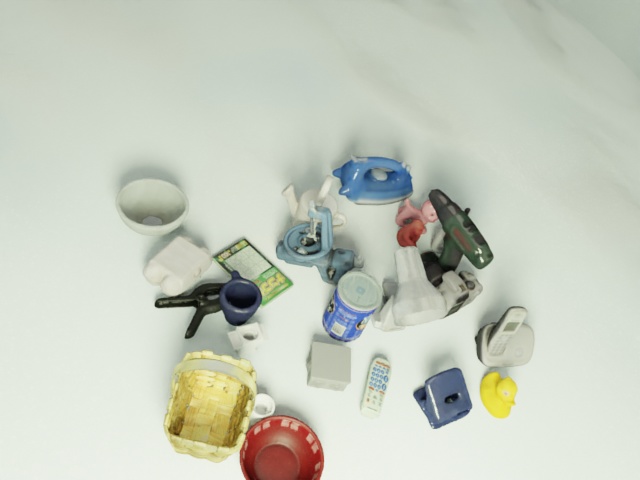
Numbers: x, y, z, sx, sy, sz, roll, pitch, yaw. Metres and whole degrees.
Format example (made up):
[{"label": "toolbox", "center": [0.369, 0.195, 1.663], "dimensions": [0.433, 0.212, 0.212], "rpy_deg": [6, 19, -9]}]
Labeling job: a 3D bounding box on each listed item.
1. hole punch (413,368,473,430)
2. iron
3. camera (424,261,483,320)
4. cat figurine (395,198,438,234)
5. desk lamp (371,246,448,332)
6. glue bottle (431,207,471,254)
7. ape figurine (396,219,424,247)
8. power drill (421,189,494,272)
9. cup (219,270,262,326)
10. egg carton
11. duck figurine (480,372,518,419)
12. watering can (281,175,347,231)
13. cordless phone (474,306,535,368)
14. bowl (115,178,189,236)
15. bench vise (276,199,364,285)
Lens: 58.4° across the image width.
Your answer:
[{"label": "hole punch", "center": [0.276, 0.343, 1.245], "dimensions": [0.109, 0.091, 0.101], "rpy_deg": [-13, 56, -29]}, {"label": "iron", "center": [0.174, -0.185, 1.635], "dimensions": [0.259, 0.141, 0.118], "rpy_deg": [-1, 51, -20]}, {"label": "camera", "center": [0.323, 0.110, 1.459], "dimensions": [0.143, 0.101, 0.136], "rpy_deg": [-20, 59, -32]}, {"label": "cat figurine", "center": [0.289, -0.082, 1.603], "dimensions": [0.128, 0.117, 0.067], "rpy_deg": [18, 47, -4]}, {"label": "desk lamp", "center": [0.190, 0.128, 1.317], "dimensions": [0.118, 0.213, 0.203], "rpy_deg": [-2, 51, -21]}, {"label": "glue bottle", "center": [0.364, -0.026, 1.542], "dimensions": [0.078, 0.173, 0.037], "rpy_deg": [17, 47, -5]}, {"label": "ape figurine", "center": [0.252, -0.019, 1.552], "dimensions": [0.078, 0.092, 0.076], "rpy_deg": [-28, 64, -36]}, {"label": "power drill", "center": [0.330, 0.008, 1.476], "dimensions": [0.076, 0.208, 0.229], "rpy_deg": [-27, 63, -36]}, {"label": "cup", "center": [-0.183, 0.135, 1.260], "dimensions": [0.092, 0.095, 0.117], "rpy_deg": [-5, 52, -23]}, {"label": "egg carton", "center": [-0.318, 0.059, 1.295], "dimensions": [0.107, 0.069, 0.150], "rpy_deg": [31, 47, 8]}, {"label": "duck figurine", "center": [0.413, 0.342, 1.299], "dimensions": [0.078, 0.086, 0.104], "rpy_deg": [7, 49, -14]}, {"label": "watering can", "center": [-0.013, -0.084, 1.443], "dimensions": [0.173, 0.194, 0.101], "rpy_deg": [7, 48, -13]}, {"label": "cordless phone", "center": [0.461, 0.221, 1.353], "dimensions": [0.148, 0.185, 0.094], "rpy_deg": [0, 50, -19]}, {"label": "bowl", "center": [-0.401, -0.065, 1.370], "dimensions": [0.167, 0.074, 0.167], "rpy_deg": [10, 48, -11]}, {"label": "bench vise", "center": [0.012, -0.004, 1.365], "dimensions": [0.208, 0.219, 0.121], "rpy_deg": [7, 48, -13]}]
